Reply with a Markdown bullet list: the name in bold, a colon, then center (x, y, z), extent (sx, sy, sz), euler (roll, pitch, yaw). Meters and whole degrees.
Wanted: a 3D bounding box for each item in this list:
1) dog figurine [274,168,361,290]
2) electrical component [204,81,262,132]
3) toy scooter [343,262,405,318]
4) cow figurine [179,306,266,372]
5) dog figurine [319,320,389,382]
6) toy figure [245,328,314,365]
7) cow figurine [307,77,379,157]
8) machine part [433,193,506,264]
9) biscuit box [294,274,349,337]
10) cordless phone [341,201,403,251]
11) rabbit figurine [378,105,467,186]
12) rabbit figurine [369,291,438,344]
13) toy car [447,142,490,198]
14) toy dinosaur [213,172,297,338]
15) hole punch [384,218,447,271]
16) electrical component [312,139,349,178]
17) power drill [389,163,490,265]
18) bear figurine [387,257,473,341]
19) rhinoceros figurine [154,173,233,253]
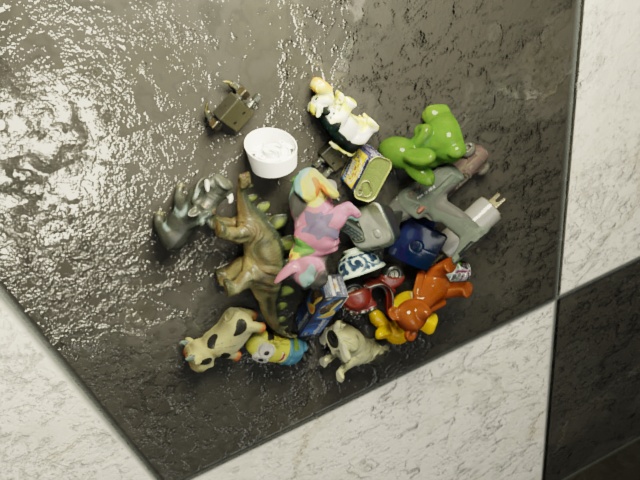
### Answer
- **dog figurine**: center (-0.030, -0.010, 1.065), extent (0.191, 0.108, 0.219), euler (43, 86, -2)
- **electrical component**: center (-0.164, -0.244, 0.987), extent (0.102, 0.045, 0.078), euler (-48, 157, 14)
- **toy scooter**: center (0.133, 0.143, 1.340), extent (0.184, 0.075, 0.135), euler (-18, 105, -7)
- **cow figurine**: center (-0.236, 0.234, 1.249), extent (0.195, 0.086, 0.127), euler (-47, 134, 13)
- **dog figurine**: center (0.106, 0.271, 1.438), extent (0.190, 0.121, 0.172), euler (-15, 131, -33)
- **toy figure**: center (-0.104, 0.265, 1.336), extent (0.180, 0.089, 0.082), euler (14, 102, -41)
- **cow figurine**: center (0.029, -0.241, 1.058), extent (0.167, 0.068, 0.098), euler (33, 104, -28)
- **machine part**: center (0.372, -0.027, 1.360), extent (0.243, 0.079, 0.079), euler (-43, 129, 6)
- **biscuit box**: center (-0.001, 0.159, 1.278), extent (0.059, 0.063, 0.202), euler (-1, 144, -24)
- **cordless phone**: center (0.075, -0.052, 1.173), extent (0.184, 0.147, 0.088), euler (26, 70, -26)
- **rabbit figurine**: center (0.215, -0.187, 1.149), extent (0.170, 0.159, 0.121), euler (-15, 138, 3)
- **rabbit figurine**: center (0.217, 0.227, 1.442), extent (0.162, 0.122, 0.173), euler (-5, 142, -19)
- **toy car**: center (0.318, -0.142, 1.276), extent (0.202, 0.053, 0.089), euler (-44, 132, 6)
- **toy dinosaur**: center (-0.124, 0.056, 1.167), extent (0.199, 0.105, 0.470), euler (-14, 128, -18)
- **hole punch**: center (0.234, 0.004, 1.313), extent (0.116, 0.092, 0.142), euler (13, 119, -27)
- **electrical component**: center (0.030, -0.177, 1.134), extent (0.094, 0.021, 0.063), euler (-44, 129, 6)
- **power drill**: center (0.262, -0.044, 1.216), extent (0.232, 0.207, 0.086), euler (-47, 159, 23)
- **bear figurine**: center (0.266, 0.148, 1.321), extent (0.196, 0.132, 0.120), euler (-45, 105, -36)
- **rhinoceros figurine**: center (-0.245, -0.057, 1.030), extent (0.190, 0.112, 0.073), euler (-43, 128, 17)
